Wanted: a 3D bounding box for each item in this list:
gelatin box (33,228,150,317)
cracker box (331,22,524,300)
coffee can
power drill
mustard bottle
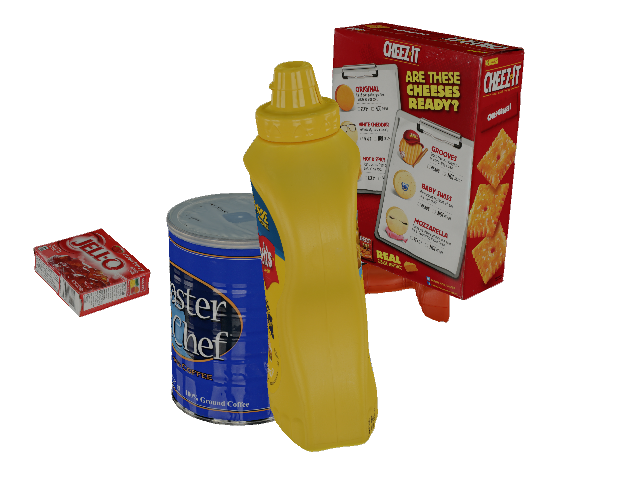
[{"bbox_3d":[-0.211,0.027,0.981,0.073,0.030,0.089,-18,40,-36],"label":"gelatin box"},{"bbox_3d":[0.089,-0.075,0.948,0.164,0.214,0.071,21,28,40],"label":"cracker box"},{"bbox_3d":[-0.058,0.047,0.772,0.103,0.140,0.103,1,20,-1],"label":"coffee can"},{"bbox_3d":[0.054,0.060,1.242,0.187,0.057,0.184,0,28,3],"label":"power drill"},{"bbox_3d":[-0.005,0.004,0.546,0.058,0.192,0.096,-7,23,-6],"label":"mustard bottle"}]
